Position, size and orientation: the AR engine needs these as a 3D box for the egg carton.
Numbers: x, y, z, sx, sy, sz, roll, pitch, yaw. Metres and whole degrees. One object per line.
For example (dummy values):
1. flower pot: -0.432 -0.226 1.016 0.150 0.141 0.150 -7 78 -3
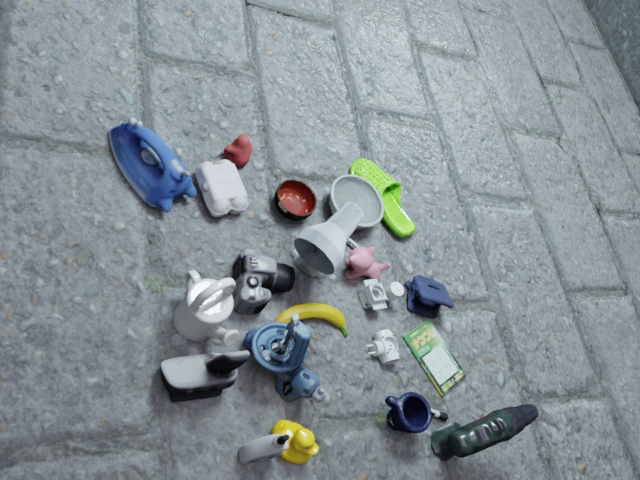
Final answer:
1. egg carton: -0.243 -0.128 1.408 0.107 0.069 0.150 -13 70 -35

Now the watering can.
1. watering can: -0.225 0.137 1.182 0.173 0.193 0.101 42 51 -2

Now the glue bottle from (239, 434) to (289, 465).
1. glue bottle: -0.096 0.401 1.113 0.078 0.173 0.037 2 62 -28

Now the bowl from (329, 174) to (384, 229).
1. bowl: 0.088 -0.093 1.573 0.168 0.074 0.167 14 57 -22

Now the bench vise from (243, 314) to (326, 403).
1. bench vise: -0.048 0.239 1.206 0.207 0.219 0.121 35 51 -7

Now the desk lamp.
1. desk lamp: 0.013 0.005 1.383 0.118 0.213 0.203 42 51 -1

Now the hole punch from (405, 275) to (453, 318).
1. hole punch: 0.294 0.143 1.540 0.109 0.091 0.101 18 55 -19

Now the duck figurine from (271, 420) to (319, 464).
1. duck figurine: -0.047 0.414 1.190 0.104 0.086 0.078 43 51 0

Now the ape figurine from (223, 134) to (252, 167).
1. ape figurine: -0.205 -0.238 1.480 0.078 0.092 0.076 1 62 -29

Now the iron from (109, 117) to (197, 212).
1. iron: -0.391 -0.197 1.317 0.258 0.141 0.119 48 51 3

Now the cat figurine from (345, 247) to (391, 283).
1. cat figurine: 0.120 0.060 1.473 0.128 0.117 0.067 18 55 -20

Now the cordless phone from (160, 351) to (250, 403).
1. cordless phone: -0.224 0.248 1.123 0.148 0.184 0.094 -5 65 -31

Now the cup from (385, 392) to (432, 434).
1. cup: 0.186 0.402 1.324 0.118 0.094 0.092 30 52 -11

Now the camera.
1. camera: -0.125 0.093 1.324 0.137 0.100 0.143 10 58 -25

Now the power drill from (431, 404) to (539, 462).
1. power drill: 0.365 0.447 1.327 0.230 0.208 0.075 -11 68 -34
